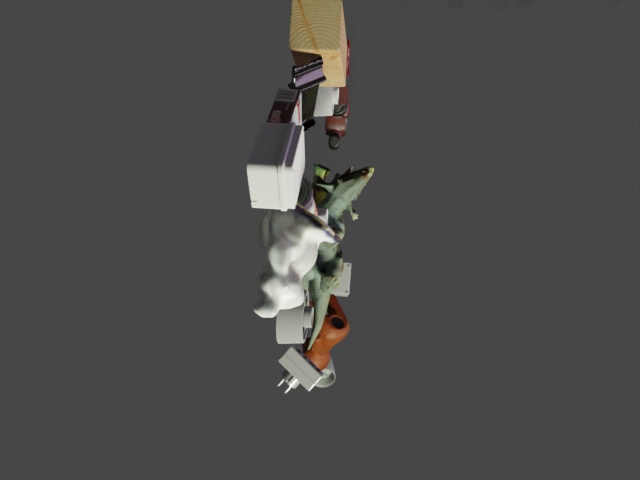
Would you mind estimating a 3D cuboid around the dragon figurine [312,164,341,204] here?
[{"bbox_3d":[0.004,-0.068,1.355,0.412,0.122,0.242,-32,143,-82],"label":"dragon figurine"}]

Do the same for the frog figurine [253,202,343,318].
[{"bbox_3d":[-0.054,0.029,0.743,0.160,0.122,0.137,-50,-177,-3],"label":"frog figurine"}]
